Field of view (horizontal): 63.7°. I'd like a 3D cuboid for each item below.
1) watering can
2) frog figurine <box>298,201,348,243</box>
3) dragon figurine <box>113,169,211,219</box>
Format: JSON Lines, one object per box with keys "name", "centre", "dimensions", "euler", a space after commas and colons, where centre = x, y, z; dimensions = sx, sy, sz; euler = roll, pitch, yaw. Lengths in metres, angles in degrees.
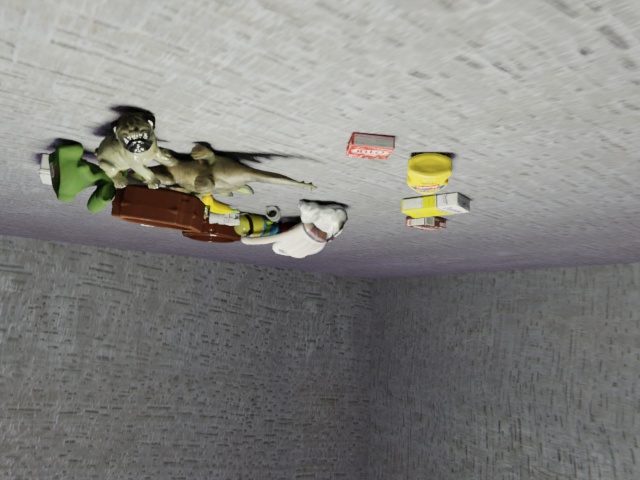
{"name": "watering can", "centre": [-0.093, -0.006, 1.866], "dimensions": [0.221, 0.106, 0.346], "euler": [-33, 150, 33]}
{"name": "frog figurine", "centre": [0.005, -0.083, 1.651], "dimensions": [0.159, 0.123, 0.137], "euler": [41, 172, -7]}
{"name": "dragon figurine", "centre": [-0.427, -0.140, 1.408], "dimensions": [0.406, 0.124, 0.241], "euler": [-19, 150, 39]}
